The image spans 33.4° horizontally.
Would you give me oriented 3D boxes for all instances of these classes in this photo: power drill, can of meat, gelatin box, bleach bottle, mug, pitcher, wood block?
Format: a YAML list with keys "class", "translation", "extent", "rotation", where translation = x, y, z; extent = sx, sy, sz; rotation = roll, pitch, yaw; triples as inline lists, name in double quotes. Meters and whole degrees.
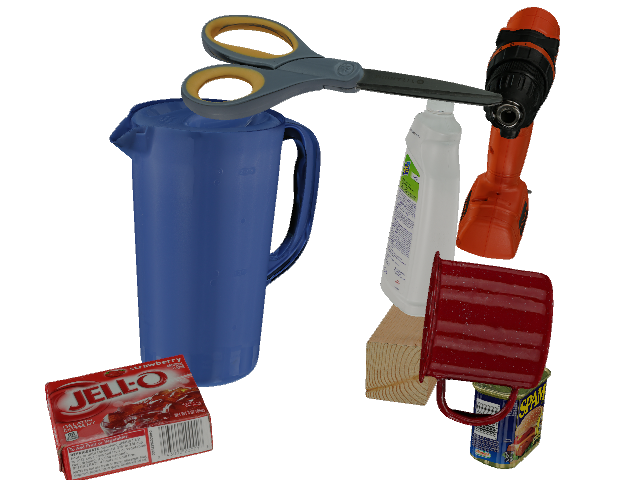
- class: "power drill"
  translation: [0.155, -0.081, 0.881]
  extent: [0.057, 0.188, 0.184]
  rotation: [15, 35, 11]
- class: "can of meat"
  translation: [0.198, 0.182, 1.122]
  extent: [0.058, 0.084, 0.101]
  rotation: [12, 17, 31]
- class: "gelatin box"
  translation: [-0.116, 0.105, 0.641]
  extent: [0.089, 0.030, 0.073]
  rotation: [-10, 25, -16]
- class: "bleach bottle"
  translation: [0.126, -0.045, 1.241]
  extent: [0.068, 0.251, 0.103]
  rotation: [-1, 22, -22]
- class: "mug"
  translation: [0.113, 0.070, 0.740]
  extent: [0.081, 0.117, 0.093]
  rotation: [7, -13, 4]
- class: "pitcher"
  translation: [-0.093, 0.000, 0.945]
  extent: [0.149, 0.243, 0.144]
  rotation: [10, 20, 16]
- class: "wood block"
  translation: [0.136, 0.158, 1.582]
  extent: [0.091, 0.090, 0.205]
  rotation: [5, 18, 16]

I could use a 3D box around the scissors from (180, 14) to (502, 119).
- class: "scissors"
  translation: [-0.001, -0.090, 0.651]
  extent: [0.202, 0.096, 0.016]
  rotation: [25, -31, 26]
